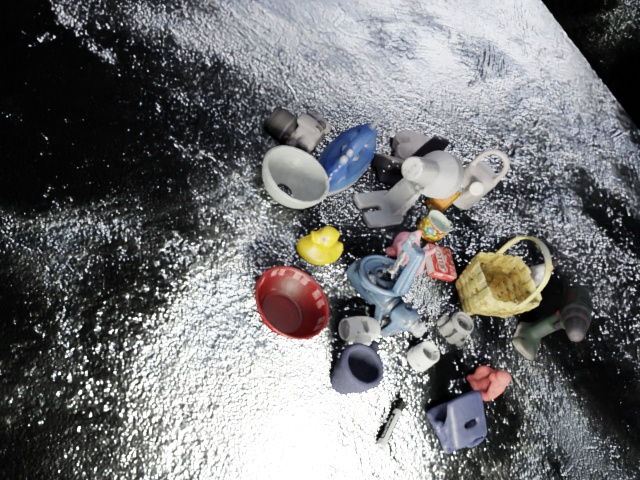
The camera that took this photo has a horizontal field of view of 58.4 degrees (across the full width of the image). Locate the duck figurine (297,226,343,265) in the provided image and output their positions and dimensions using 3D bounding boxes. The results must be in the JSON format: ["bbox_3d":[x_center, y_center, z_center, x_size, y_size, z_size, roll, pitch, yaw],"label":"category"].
[{"bbox_3d":[0.012,0.004,1.253,0.105,0.086,0.077,8,53,-30],"label":"duck figurine"}]

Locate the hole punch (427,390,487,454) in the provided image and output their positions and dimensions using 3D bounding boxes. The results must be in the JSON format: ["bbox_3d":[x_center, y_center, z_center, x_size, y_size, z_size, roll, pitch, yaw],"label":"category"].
[{"bbox_3d":[0.292,0.369,1.165,0.109,0.091,0.101,-7,62,-38],"label":"hole punch"}]

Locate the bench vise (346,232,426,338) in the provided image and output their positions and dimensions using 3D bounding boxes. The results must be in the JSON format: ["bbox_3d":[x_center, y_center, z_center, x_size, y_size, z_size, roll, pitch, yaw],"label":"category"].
[{"bbox_3d":[0.173,0.091,1.203,0.207,0.219,0.122,44,44,3],"label":"bench vise"}]

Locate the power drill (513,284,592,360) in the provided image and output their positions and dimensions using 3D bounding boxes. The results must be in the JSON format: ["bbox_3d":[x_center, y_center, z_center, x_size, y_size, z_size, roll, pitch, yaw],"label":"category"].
[{"bbox_3d":[0.576,0.209,1.401,0.075,0.208,0.230,43,44,1],"label":"power drill"}]

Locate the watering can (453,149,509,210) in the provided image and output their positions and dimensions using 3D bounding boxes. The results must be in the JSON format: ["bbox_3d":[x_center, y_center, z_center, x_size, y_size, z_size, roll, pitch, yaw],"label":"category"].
[{"bbox_3d":[0.452,-0.175,1.619,0.101,0.193,0.173,23,47,-18],"label":"watering can"}]

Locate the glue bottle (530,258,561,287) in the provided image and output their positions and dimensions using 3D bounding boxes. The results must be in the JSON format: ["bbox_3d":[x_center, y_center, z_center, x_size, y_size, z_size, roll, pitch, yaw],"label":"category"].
[{"bbox_3d":[0.565,0.095,1.505,0.037,0.173,0.078,36,44,-5],"label":"glue bottle"}]

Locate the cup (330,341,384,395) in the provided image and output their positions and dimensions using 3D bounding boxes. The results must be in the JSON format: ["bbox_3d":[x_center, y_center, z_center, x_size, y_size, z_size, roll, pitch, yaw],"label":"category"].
[{"bbox_3d":[0.066,0.247,1.098,0.092,0.094,0.118,41,44,-1],"label":"cup"}]

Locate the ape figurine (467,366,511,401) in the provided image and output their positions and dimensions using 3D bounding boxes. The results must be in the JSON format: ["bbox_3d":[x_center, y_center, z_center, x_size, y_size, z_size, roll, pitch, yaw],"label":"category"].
[{"bbox_3d":[0.383,0.314,1.270,0.076,0.092,0.078,27,46,-15],"label":"ape figurine"}]

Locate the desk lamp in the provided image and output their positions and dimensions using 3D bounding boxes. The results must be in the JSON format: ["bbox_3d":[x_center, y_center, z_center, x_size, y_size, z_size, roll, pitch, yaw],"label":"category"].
[{"bbox_3d":[0.226,-0.131,1.414,0.204,0.213,0.118,-11,64,-39],"label":"desk lamp"}]

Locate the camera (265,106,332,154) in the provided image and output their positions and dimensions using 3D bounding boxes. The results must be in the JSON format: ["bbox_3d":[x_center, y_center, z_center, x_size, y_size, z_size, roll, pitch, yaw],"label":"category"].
[{"bbox_3d":[-0.054,-0.280,1.415,0.137,0.100,0.143,37,44,-5],"label":"camera"}]

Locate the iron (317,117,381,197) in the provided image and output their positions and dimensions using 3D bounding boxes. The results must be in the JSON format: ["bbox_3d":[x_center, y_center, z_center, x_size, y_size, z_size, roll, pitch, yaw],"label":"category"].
[{"bbox_3d":[0.071,-0.211,1.420,0.119,0.141,0.259,39,44,-3],"label":"iron"}]

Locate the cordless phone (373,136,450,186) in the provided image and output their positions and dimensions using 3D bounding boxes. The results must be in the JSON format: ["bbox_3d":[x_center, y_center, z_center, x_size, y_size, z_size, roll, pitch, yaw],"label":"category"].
[{"bbox_3d":[0.242,-0.227,1.520,0.148,0.184,0.094,9,53,-29],"label":"cordless phone"}]

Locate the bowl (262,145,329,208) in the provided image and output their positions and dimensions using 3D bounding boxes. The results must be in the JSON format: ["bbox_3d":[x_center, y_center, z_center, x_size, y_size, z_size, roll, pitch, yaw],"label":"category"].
[{"bbox_3d":[-0.067,-0.131,1.311,0.168,0.074,0.167,19,49,-22],"label":"bowl"}]

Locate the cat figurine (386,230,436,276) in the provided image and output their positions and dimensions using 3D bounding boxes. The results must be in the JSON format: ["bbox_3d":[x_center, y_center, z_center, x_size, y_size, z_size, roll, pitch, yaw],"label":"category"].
[{"bbox_3d":[0.216,0.022,1.359,0.128,0.117,0.067,14,50,-25],"label":"cat figurine"}]

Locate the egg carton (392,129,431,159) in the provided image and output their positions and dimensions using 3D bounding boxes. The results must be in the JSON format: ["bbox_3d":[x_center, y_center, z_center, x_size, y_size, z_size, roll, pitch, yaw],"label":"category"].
[{"bbox_3d":[0.279,-0.255,1.650,0.151,0.069,0.107,13,51,-27],"label":"egg carton"}]
